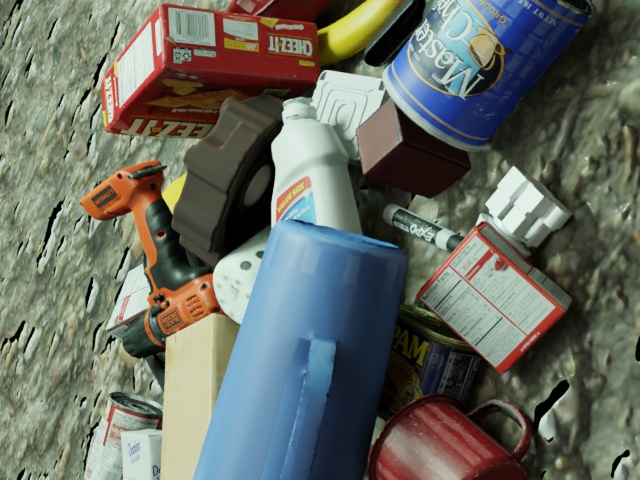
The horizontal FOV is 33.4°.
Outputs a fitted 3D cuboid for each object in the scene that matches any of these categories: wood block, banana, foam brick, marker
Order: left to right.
[{"bbox_3d":[-0.091,0.188,1.018,0.091,0.090,0.206,-30,53,46],"label":"wood block"},{"bbox_3d":[0.016,-0.211,1.077,0.198,0.037,0.069,0,77,55],"label":"banana"},{"bbox_3d":[0.078,-0.077,0.900,0.051,0.078,0.053,-42,43,39],"label":"foam brick"},{"bbox_3d":[0.093,-0.007,0.900,0.121,0.020,0.020,30,101,55],"label":"marker"}]

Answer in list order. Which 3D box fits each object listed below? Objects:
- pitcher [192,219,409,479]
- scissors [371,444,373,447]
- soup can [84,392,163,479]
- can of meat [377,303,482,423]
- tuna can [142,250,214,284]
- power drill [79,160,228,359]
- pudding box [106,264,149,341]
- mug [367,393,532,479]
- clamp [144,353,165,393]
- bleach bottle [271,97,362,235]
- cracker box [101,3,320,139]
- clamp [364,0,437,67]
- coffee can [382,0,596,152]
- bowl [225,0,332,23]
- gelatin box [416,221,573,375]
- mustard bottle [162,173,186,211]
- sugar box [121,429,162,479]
[{"bbox_3d":[-0.011,0.112,0.806,0.149,0.144,0.243,17,94,42],"label":"pitcher"},{"bbox_3d":[0.025,0.204,0.912,0.202,0.016,0.096,-3,76,55],"label":"scissors"},{"bbox_3d":[-0.220,0.231,1.201,0.069,0.068,0.102,23,96,56],"label":"soup can"},{"bbox_3d":[0.077,0.103,0.846,0.102,0.057,0.084,27,102,56],"label":"can of meat"},{"bbox_3d":[-0.150,0.029,1.165,0.086,0.033,0.086,11,113,28],"label":"tuna can"},{"bbox_3d":[-0.181,0.024,1.123,0.185,0.057,0.187,-29,87,42],"label":"power drill"},{"bbox_3d":[-0.199,0.065,1.248,0.114,0.039,0.090,-26,39,46],"label":"pudding box"},{"bbox_3d":[0.103,0.163,0.768,0.117,0.093,0.082,-38,39,-13],"label":"mug"},{"bbox_3d":[-0.131,0.162,1.133,0.165,0.036,0.210,-42,45,35],"label":"clamp"},{"bbox_3d":[-0.006,0.001,0.940,0.103,0.067,0.251,-19,77,50],"label":"bleach bottle"},{"bbox_3d":[-0.118,-0.164,1.100,0.214,0.164,0.072,-25,66,61],"label":"cracker box"},{"bbox_3d":[0.106,-0.211,0.949,0.172,0.039,0.120,-61,37,18],"label":"clamp"},{"bbox_3d":[0.130,-0.154,0.835,0.140,0.102,0.103,-52,40,28],"label":"coffee can"},{"bbox_3d":[-0.030,-0.260,1.118,0.162,0.055,0.162,-37,25,21],"label":"bowl"},{"bbox_3d":[0.127,0.042,0.782,0.089,0.030,0.073,43,119,8],"label":"gelatin box"},{"bbox_3d":[-0.106,-0.061,1.168,0.192,0.058,0.096,-43,55,36],"label":"mustard bottle"},{"bbox_3d":[-0.166,0.283,1.084,0.093,0.048,0.176,-14,76,62],"label":"sugar box"}]
